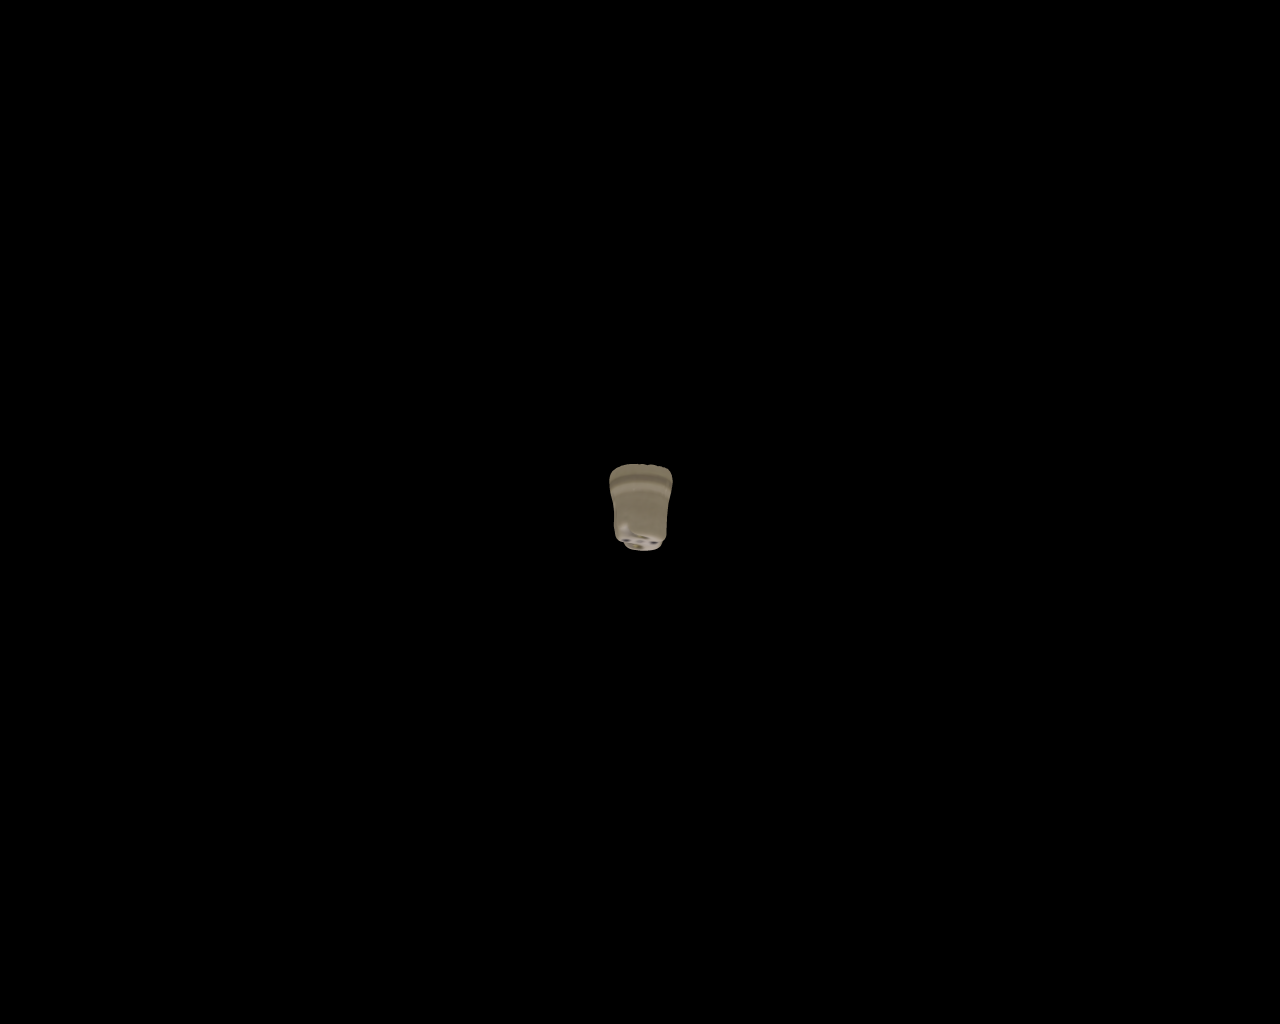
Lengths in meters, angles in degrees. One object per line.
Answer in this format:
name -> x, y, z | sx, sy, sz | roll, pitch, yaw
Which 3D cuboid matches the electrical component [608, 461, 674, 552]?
electrical component -> 0.001, -0.003, 0.650 | 0.040, 0.046, 0.040 | 0, -20, 0
